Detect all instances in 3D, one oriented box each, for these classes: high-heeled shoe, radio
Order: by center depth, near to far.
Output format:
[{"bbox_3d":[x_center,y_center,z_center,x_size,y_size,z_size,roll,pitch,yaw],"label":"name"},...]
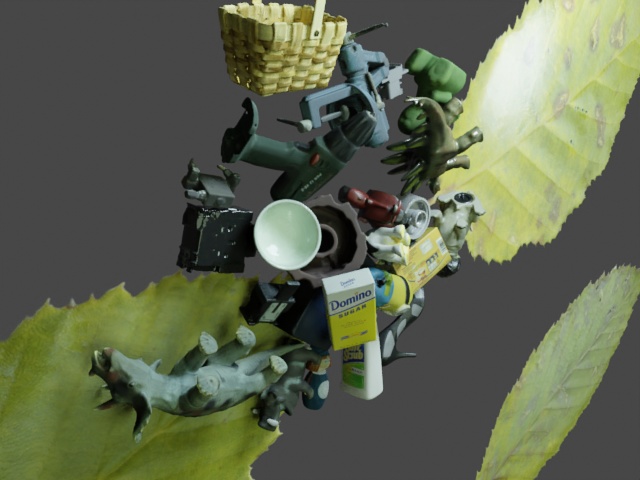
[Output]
[{"bbox_3d":[0.014,0.106,1.112,0.131,0.073,0.229,40,77,-43],"label":"radio"},{"bbox_3d":[0.172,0.183,1.308,0.145,0.086,0.248,7,75,-8],"label":"high-heeled shoe"}]

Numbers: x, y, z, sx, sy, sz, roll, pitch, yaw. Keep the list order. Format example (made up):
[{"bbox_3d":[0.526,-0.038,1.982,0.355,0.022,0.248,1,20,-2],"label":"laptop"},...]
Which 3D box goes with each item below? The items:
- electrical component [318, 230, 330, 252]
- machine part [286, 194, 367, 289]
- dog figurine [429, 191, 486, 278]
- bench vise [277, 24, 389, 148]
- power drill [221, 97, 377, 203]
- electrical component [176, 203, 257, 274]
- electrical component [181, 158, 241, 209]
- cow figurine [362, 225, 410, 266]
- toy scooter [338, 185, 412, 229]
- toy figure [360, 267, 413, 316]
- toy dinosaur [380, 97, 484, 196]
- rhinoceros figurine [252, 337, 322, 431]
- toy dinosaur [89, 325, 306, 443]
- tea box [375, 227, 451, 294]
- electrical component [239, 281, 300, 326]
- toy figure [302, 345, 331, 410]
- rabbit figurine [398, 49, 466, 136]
[{"bbox_3d":[-0.002,-0.003,1.068,0.094,0.063,0.021,-49,165,-5],"label":"electrical component"},{"bbox_3d":[-0.001,0.003,1.018,0.179,0.056,0.179,0,91,-10],"label":"machine part"},{"bbox_3d":[0.344,-0.014,1.371,0.172,0.121,0.190,-33,138,-27],"label":"dog figurine"},{"bbox_3d":[0.043,-0.262,0.987,0.240,0.129,0.223,-30,120,-37],"label":"bench vise"},{"bbox_3d":[-0.045,-0.159,0.892,0.207,0.086,0.232,13,133,-39],"label":"power drill"},{"bbox_3d":[-0.168,-0.003,0.918,0.134,0.058,0.114,0,106,-42],"label":"electrical component"},{"bbox_3d":[-0.177,-0.092,0.877,0.102,0.078,0.045,9,121,-38],"label":"electrical component"},{"bbox_3d":[0.140,0.018,1.134,0.167,0.098,0.068,44,49,-68],"label":"cow figurine"},{"bbox_3d":[0.134,-0.060,1.122,0.183,0.135,0.075,24,85,-45],"label":"toy scooter"},{"bbox_3d":[0.129,0.101,1.110,0.180,0.082,0.089,31,84,-42],"label":"toy figure"},{"bbox_3d":[0.229,-0.189,1.105,0.198,0.105,0.470,-35,157,-3],"label":"toy dinosaur"},{"bbox_3d":[-0.071,0.295,1.095,0.112,0.073,0.190,20,89,-46],"label":"rhinoceros figurine"},{"bbox_3d":[-0.193,0.248,0.933,0.192,0.131,0.404,-38,151,24],"label":"toy dinosaur"},{"bbox_3d":[0.222,0.052,1.271,0.169,0.068,0.098,-34,105,-28],"label":"tea box"},{"bbox_3d":[-0.088,0.107,1.000,0.075,0.048,0.119,5,130,-42],"label":"electrical component"},{"bbox_3d":[-0.006,0.288,1.167,0.064,0.058,0.154,-42,140,-77],"label":"toy figure"},{"bbox_3d":[0.232,-0.304,1.170,0.159,0.121,0.170,11,115,-51],"label":"rabbit figurine"}]
